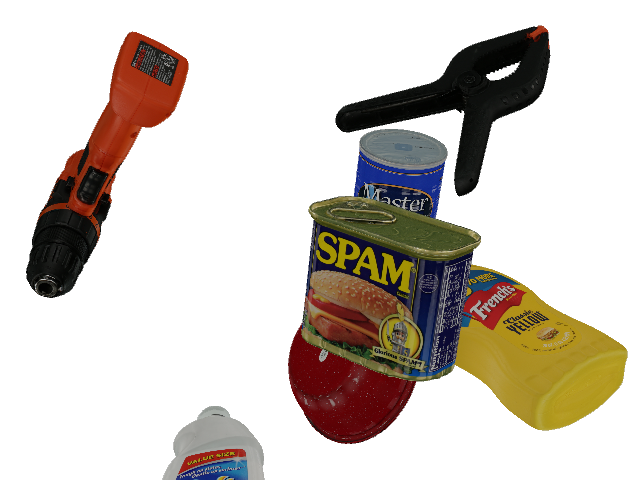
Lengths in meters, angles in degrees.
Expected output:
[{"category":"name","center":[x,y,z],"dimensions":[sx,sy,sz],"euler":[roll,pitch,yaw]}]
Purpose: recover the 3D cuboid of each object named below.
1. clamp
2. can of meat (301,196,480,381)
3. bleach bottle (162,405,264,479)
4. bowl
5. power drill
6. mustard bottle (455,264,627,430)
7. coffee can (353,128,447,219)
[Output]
[{"category":"clamp","center":[0.140,-0.124,0.961],"dimensions":[0.209,0.036,0.165],"euler":[-33,47,-16]},{"category":"can of meat","center":[0.038,0.028,0.635],"dimensions":[0.102,0.084,0.057],"euler":[20,23,34]},{"category":"bleach bottle","center":[-0.092,0.213,0.835],"dimensions":[0.102,0.068,0.251],"euler":[-3,26,-4]},{"category":"bowl","center":[0.020,0.117,1.060],"dimensions":[0.162,0.162,0.055],"euler":[0,-17,45]},{"category":"power drill","center":[-0.178,-0.063,0.868],"dimensions":[0.057,0.188,0.184],"euler":[26,32,-18]},{"category":"mustard bottle","center":[0.133,0.066,0.822],"dimensions":[0.096,0.058,0.192],"euler":[-23,38,-29]},{"category":"coffee can","center":[0.089,-0.048,1.264],"dimensions":[0.103,0.140,0.103],"euler":[5,28,-3]}]
